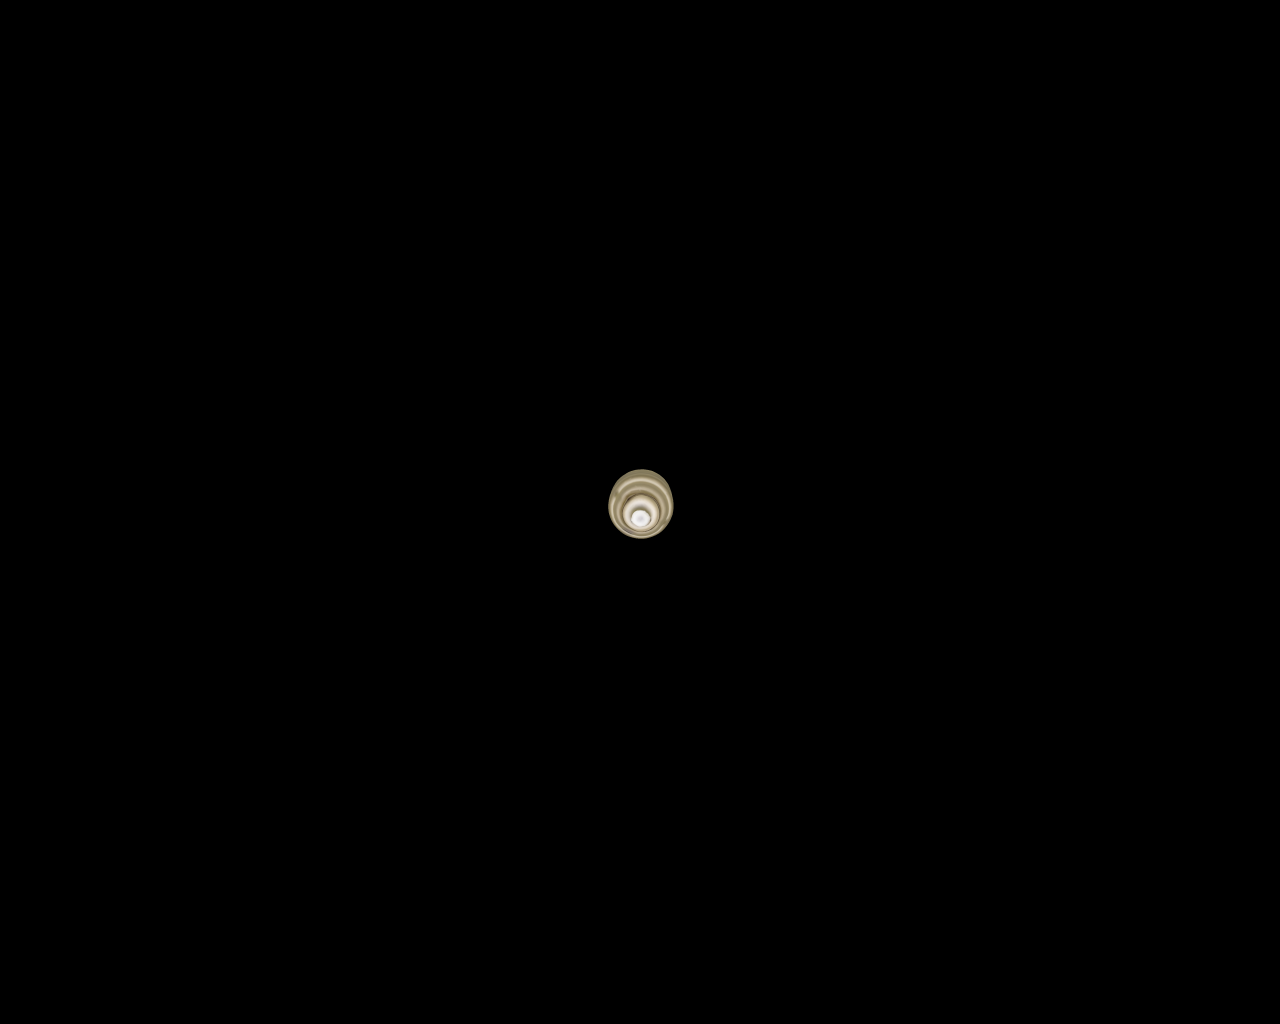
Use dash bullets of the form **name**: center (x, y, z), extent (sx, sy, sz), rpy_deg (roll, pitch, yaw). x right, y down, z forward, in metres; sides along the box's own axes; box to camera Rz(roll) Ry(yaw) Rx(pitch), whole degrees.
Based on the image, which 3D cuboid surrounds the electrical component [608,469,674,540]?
- **electrical component**: center (0.001, -0.003, 0.650), extent (0.040, 0.040, 0.078), rpy_deg (0, 9, 0)
